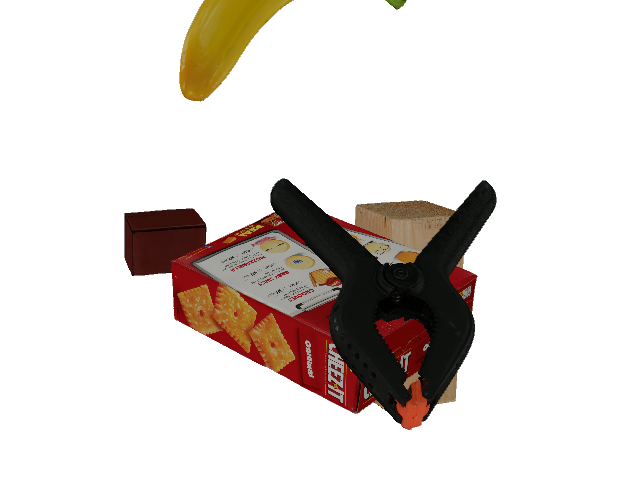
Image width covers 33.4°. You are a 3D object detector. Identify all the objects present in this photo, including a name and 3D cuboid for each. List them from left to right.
[{"bbox_3d":[-0.163,0.001,1.114,0.078,0.051,0.053,-5,23,-18],"label":"foam brick"},{"bbox_3d":[-0.022,-0.152,0.667,0.197,0.069,0.037,-32,-4,-34],"label":"banana"},{"bbox_3d":[0.001,0.051,0.931,0.214,0.072,0.163,23,35,35],"label":"cracker box"},{"bbox_3d":[0.041,0.030,0.719,0.164,0.210,0.036,4,-43,0],"label":"clamp"},{"bbox_3d":[0.092,0.067,1.152,0.090,0.206,0.091,-4,14,-25],"label":"wood block"}]
